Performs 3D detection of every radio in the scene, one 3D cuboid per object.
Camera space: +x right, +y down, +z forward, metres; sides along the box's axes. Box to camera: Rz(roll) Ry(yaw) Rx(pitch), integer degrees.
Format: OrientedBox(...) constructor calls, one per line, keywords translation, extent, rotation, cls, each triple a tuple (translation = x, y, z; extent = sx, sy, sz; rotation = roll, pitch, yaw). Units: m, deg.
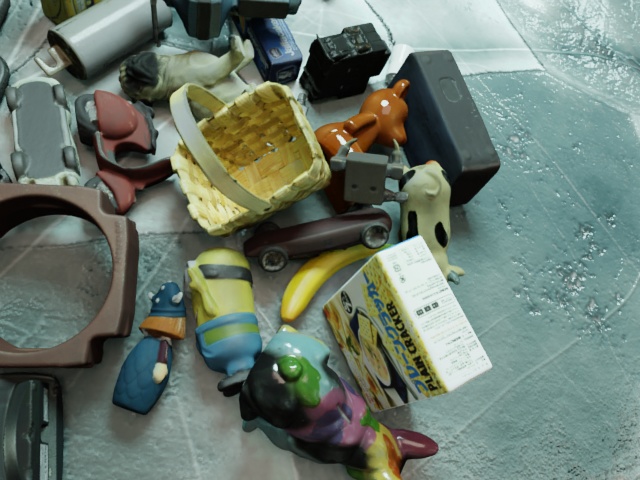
OrientedBox(translation=(0.186, -0.175, 0.843), extent=(0.073, 0.131, 0.229), rotation=(-13, 71, -20), cls="radio")

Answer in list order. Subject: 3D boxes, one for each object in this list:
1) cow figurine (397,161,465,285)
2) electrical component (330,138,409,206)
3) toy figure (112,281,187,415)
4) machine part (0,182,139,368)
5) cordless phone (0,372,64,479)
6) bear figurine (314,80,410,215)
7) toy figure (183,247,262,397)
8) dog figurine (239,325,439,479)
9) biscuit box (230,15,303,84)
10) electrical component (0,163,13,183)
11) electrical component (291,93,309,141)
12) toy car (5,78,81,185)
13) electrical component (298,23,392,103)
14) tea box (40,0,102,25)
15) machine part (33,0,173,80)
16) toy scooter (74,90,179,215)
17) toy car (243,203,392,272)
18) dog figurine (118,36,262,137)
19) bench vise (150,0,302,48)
OrientedBox(translation=(0.151, -0.008, 0.757), extent=(0.086, 0.127, 0.194), rotation=(-3, 103, 1), cls="cow figurine")
OrientedBox(translation=(0.064, -0.088, 0.692), extent=(0.102, 0.078, 0.045), rotation=(3, 34, 12), cls="electrical component")
OrientedBox(translation=(-0.197, 0.125, 0.640), extent=(0.064, 0.057, 0.154), rotation=(12, 66, 11), cls="toy figure")
OrientedBox(translation=(-0.314, 0.042, 0.607), extent=(0.201, 0.087, 0.201), rotation=(1, 76, -8), cls="machine part")
OrientedBox(translation=(-0.368, 0.217, 0.551), extent=(0.184, 0.088, 0.146), rotation=(-8, 69, -7), cls="cordless phone")
OrientedBox(translation=(0.078, -0.147, 0.811), extent=(0.196, 0.120, 0.132), rotation=(-32, 83, -31), cls="bear figurine")
OrientedBox(translation=(-0.115, 0.096, 0.667), extent=(0.089, 0.082, 0.180), rotation=(-9, 65, -31), cls="toy figure")
OrientedBox(translation=(0.027, 0.207, 0.611), extent=(0.219, 0.191, 0.108), rotation=(25, 55, 13), cls="dog figurine")
OrientedBox(translation=(-0.096, -0.349, 0.875), extent=(0.059, 0.062, 0.203), rotation=(-21, 74, -22), cls="biscuit box")
OrientedBox(translation=(-0.432, -0.081, 0.669), extent=(0.075, 0.047, 0.119), rotation=(-28, 79, -26), cls="electrical component")
OrientedBox(translation=(-0.054, -0.199, 0.845), extent=(0.063, 0.021, 0.094), rotation=(19, 64, -8), cls="electrical component")
OrientedBox(translation=(-0.360, -0.136, 0.698), extent=(0.073, 0.056, 0.202), rotation=(-11, 60, -20), cls="toy car")
OrientedBox(translation=(0.044, -0.282, 0.858), extent=(0.134, 0.115, 0.058), rotation=(-20, 76, -21), cls="electrical component")
OrientedBox(translation=(-0.343, -0.379, 0.756), extent=(0.068, 0.169, 0.098), rotation=(42, 61, 4), cls="tea box")
OrientedBox(translation=(-0.304, -0.309, 0.789), extent=(0.079, 0.079, 0.243), rotation=(41, 62, 3), cls="machine part")
OrientedBox(translation=(-0.251, -0.121, 0.724), extent=(0.135, 0.075, 0.184), rotation=(-9, 73, -19), cls="toy scooter")
OrientedBox(translation=(-0.001, -0.002, 0.725), extent=(0.202, 0.053, 0.089), rotation=(-14, 30, -6), cls="toy car")
OrientedBox(translation=(-0.181, -0.199, 0.784), extent=(0.191, 0.121, 0.172), rotation=(-13, 95, 8), cls="dog figurine")
OrientedBox(translation=(-0.145, -0.395, 0.785), extent=(0.224, 0.128, 0.241), rotation=(-9, 64, -5), cls="bench vise")
